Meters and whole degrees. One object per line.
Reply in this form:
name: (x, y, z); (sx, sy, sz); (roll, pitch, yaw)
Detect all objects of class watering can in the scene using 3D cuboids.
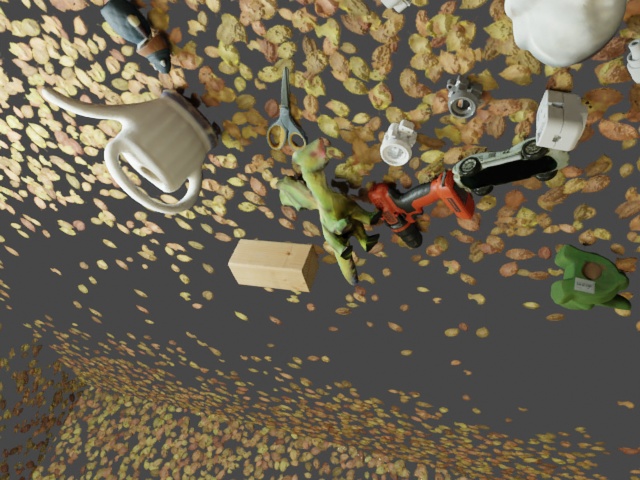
watering can: (-0.338, -0.211, 1.009); (0.104, 0.228, 0.341); (5, 142, 46)

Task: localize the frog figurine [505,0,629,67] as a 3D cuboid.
frog figurine: (0.308, -0.308, 0.675); (0.158, 0.124, 0.136); (24, 163, -22)

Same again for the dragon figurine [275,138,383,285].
dragon figurine: (0.003, -0.057, 1.130); (0.245, 0.124, 0.401); (39, 152, 22)
